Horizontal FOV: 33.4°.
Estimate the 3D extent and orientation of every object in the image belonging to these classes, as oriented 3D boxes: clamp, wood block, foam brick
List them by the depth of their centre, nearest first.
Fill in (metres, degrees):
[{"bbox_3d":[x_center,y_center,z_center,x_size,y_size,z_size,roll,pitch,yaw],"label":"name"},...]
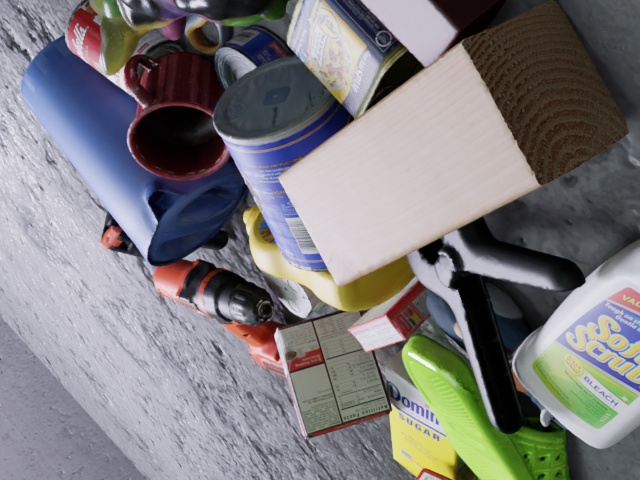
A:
[{"bbox_3d":[0.067,-0.152,0.644,0.078,0.053,0.051,48,156,8],"label":"foam brick"},{"bbox_3d":[0.075,-0.053,0.668,0.206,0.090,0.091,-31,88,55],"label":"wood block"},{"bbox_3d":[0.109,0.014,0.765,0.210,0.036,0.165,60,151,31],"label":"clamp"},{"bbox_3d":[-0.172,-0.014,1.169,0.120,0.171,0.039,36,120,5],"label":"clamp"}]

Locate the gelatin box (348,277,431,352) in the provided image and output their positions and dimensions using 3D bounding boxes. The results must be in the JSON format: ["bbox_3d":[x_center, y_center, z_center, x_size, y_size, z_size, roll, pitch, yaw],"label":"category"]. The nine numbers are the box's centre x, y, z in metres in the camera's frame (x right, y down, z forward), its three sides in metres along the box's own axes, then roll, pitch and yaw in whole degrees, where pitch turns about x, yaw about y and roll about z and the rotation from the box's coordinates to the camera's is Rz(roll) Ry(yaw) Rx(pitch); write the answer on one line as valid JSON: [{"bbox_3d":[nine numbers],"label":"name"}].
[{"bbox_3d":[0.072,0.060,0.918,0.030,0.073,0.089,50,156,-2],"label":"gelatin box"}]

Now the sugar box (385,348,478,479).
[{"bbox_3d":[0.114,0.188,1.068,0.093,0.048,0.176,34,153,33],"label":"sugar box"}]

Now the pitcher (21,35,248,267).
[{"bbox_3d":[-0.193,-0.098,1.105,0.243,0.144,0.149,47,144,16],"label":"pitcher"}]

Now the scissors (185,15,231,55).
[{"bbox_3d":[-0.087,-0.212,0.870,0.096,0.016,0.202,51,156,-1],"label":"scissors"}]

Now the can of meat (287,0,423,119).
[{"bbox_3d":[0.027,-0.138,0.730,0.084,0.057,0.102,48,156,9],"label":"can of meat"}]

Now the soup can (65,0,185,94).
[{"bbox_3d":[-0.185,-0.183,1.021,0.102,0.068,0.068,37,153,25],"label":"soup can"}]

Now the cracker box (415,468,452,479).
[{"bbox_3d":[0.192,0.316,1.011,0.213,0.072,0.164,42,165,-22],"label":"cracker box"}]

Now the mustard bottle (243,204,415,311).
[{"bbox_3d":[-0.006,0.002,0.940,0.192,0.096,0.058,23,135,47],"label":"mustard bottle"}]

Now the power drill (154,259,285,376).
[{"bbox_3d":[-0.072,0.087,1.161,0.185,0.057,0.187,17,160,48],"label":"power drill"}]

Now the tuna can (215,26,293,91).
[{"bbox_3d":[-0.049,-0.134,0.895,0.086,0.033,0.086,40,154,23],"label":"tuna can"}]

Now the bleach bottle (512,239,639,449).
[{"bbox_3d":[0.205,0.045,0.680,0.103,0.068,0.251,46,153,19],"label":"bleach bottle"}]

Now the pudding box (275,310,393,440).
[{"bbox_3d":[0.012,0.130,1.052,0.039,0.090,0.113,104,150,-75],"label":"pudding box"}]

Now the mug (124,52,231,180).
[{"bbox_3d":[-0.131,-0.121,0.953,0.093,0.081,0.117,-30,131,27],"label":"mug"}]

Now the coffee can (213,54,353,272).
[{"bbox_3d":[-0.010,-0.060,0.838,0.103,0.102,0.140,24,150,45],"label":"coffee can"}]
